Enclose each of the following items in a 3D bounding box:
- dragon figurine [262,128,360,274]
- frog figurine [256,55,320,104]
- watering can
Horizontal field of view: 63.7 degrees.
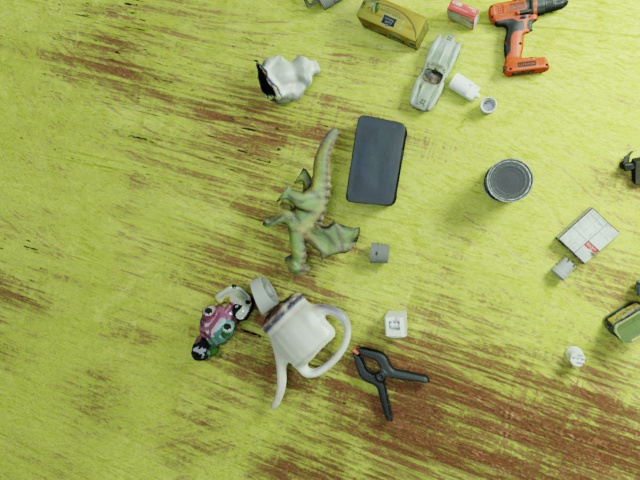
[{"bbox_3d":[0.004,-0.069,1.372,0.243,0.124,0.404,40,113,6],"label":"dragon figurine"},{"bbox_3d":[-0.085,-0.451,1.412,0.161,0.120,0.139,-32,74,-22],"label":"frog figurine"},{"bbox_3d":[-0.074,0.292,1.414,0.345,0.104,0.226,-45,80,12],"label":"watering can"}]
